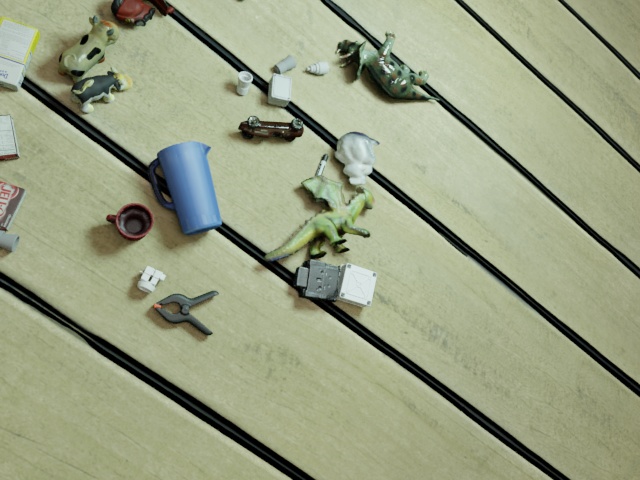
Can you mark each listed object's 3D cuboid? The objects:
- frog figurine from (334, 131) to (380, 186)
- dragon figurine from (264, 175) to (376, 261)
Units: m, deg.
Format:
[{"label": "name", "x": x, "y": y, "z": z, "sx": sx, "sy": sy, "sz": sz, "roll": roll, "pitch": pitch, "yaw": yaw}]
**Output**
[{"label": "frog figurine", "x": 0.110, "y": -0.259, "z": 1.640, "sx": 0.138, "sy": 0.121, "sz": 0.161, "roll": 14, "pitch": 80, "yaw": 15}, {"label": "dragon figurine", "x": 0.005, "y": -0.079, "z": 1.567, "sx": 0.412, "sy": 0.120, "sz": 0.246, "roll": -9, "pitch": 71, "yaw": -24}]
